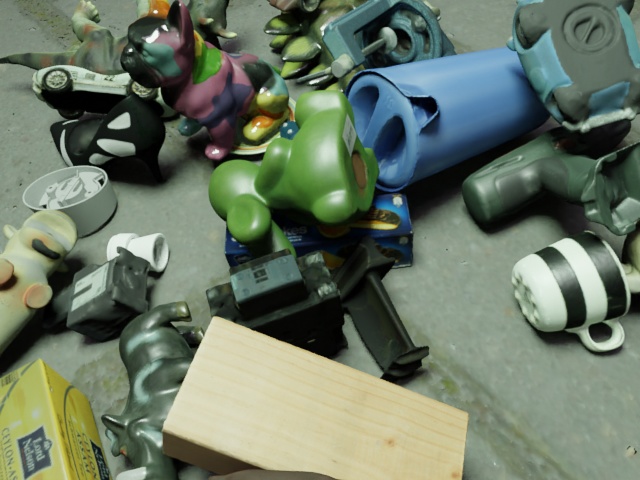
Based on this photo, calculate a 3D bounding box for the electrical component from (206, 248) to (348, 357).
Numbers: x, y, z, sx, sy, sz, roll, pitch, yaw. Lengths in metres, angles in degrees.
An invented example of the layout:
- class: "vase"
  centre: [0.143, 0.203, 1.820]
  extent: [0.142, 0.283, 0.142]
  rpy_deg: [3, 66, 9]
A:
- class: "electrical component"
  centre: [-0.038, 0.069, 0.495]
  extent: [0.115, 0.134, 0.058]
  rpy_deg: [-22, 51, -6]

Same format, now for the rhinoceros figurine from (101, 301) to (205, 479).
- class: "rhinoceros figurine"
  centre: [-0.145, 0.145, 0.491]
  extent: [0.112, 0.073, 0.190]
  rpy_deg: [-17, 51, -6]

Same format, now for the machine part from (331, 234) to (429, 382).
- class: "machine part"
  centre: [0.055, 0.068, 0.527]
  extent: [0.039, 0.084, 0.139]
  rpy_deg: [3, 52, -40]

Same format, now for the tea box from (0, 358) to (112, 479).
- class: "tea box"
  centre: [-0.224, 0.197, 0.446]
  extent: [0.068, 0.098, 0.170]
  rpy_deg: [-29, 55, -13]

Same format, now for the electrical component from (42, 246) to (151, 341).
- class: "electrical component"
  centre: [-0.241, 0.067, 0.579]
  extent: [0.119, 0.047, 0.075]
  rpy_deg: [-33, 46, 19]

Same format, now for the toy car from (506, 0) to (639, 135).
- class: "toy car"
  centre: [0.259, -0.182, 0.547]
  extent: [0.109, 0.103, 0.161]
  rpy_deg: [-18, 83, 5]

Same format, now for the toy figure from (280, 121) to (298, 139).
- class: "toy figure"
  centre: [-0.011, -0.098, 0.675]
  extent: [0.064, 0.057, 0.155]
  rpy_deg: [-19, 46, -13]

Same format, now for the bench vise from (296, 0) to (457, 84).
- class: "bench vise"
  centre: [0.071, -0.269, 0.655]
  extent: [0.129, 0.223, 0.240]
  rpy_deg: [-14, 24, 47]

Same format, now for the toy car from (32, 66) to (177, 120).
- class: "toy car"
  centre: [-0.308, -0.211, 0.779]
  extent: [0.202, 0.073, 0.056]
  rpy_deg: [4, 67, -5]

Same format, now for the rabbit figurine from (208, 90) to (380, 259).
- class: "rabbit figurine"
  centre: [-0.037, -0.044, 0.543]
  extent: [0.170, 0.121, 0.159]
  rpy_deg: [-10, 54, 25]

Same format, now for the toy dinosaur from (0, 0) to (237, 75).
- class: "toy dinosaur"
  centre: [-0.306, -0.288, 0.842]
  extent: [0.405, 0.131, 0.192]
  rpy_deg: [-23, 51, -2]

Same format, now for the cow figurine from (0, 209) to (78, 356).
- class: "cow figurine"
  centre: [-0.334, 0.052, 0.580]
  extent: [0.127, 0.085, 0.195]
  rpy_deg: [4, 58, 58]

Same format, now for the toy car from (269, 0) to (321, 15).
- class: "toy car"
  centre: [0.012, -0.399, 0.787]
  extent: [0.202, 0.053, 0.089]
  rpy_deg: [-37, 55, -14]

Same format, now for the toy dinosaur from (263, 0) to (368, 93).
- class: "toy dinosaur"
  centre: [0.019, -0.318, 0.823]
  extent: [0.199, 0.104, 0.472]
  rpy_deg: [-19, 51, 1]

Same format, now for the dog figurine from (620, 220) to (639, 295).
- class: "dog figurine"
  centre: [0.356, -0.027, 0.546]
  extent: [0.172, 0.121, 0.191]
  rpy_deg: [-5, 37, 2]

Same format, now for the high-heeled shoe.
- class: "high-heeled shoe"
  centre: [-0.299, -0.154, 0.707]
  extent: [0.249, 0.145, 0.086]
  rpy_deg: [21, 57, 21]

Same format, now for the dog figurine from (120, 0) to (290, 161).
- class: "dog figurine"
  centre: [-0.135, -0.214, 0.657]
  extent: [0.191, 0.219, 0.109]
  rpy_deg: [-34, 59, -15]

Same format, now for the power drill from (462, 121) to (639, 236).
- class: "power drill"
  centre: [0.277, -0.080, 0.550]
  extent: [0.232, 0.085, 0.207]
  rpy_deg: [-24, 21, -4]

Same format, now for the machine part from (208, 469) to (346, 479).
- class: "machine part"
  centre: [-0.023, 0.232, 0.345]
  extent: [0.179, 0.179, 0.056]
  rpy_deg: [-3, 16, 7]

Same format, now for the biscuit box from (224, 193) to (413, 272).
- class: "biscuit box"
  centre: [-0.001, -0.002, 0.593]
  extent: [0.203, 0.059, 0.063]
  rpy_deg: [-7, 51, 4]
